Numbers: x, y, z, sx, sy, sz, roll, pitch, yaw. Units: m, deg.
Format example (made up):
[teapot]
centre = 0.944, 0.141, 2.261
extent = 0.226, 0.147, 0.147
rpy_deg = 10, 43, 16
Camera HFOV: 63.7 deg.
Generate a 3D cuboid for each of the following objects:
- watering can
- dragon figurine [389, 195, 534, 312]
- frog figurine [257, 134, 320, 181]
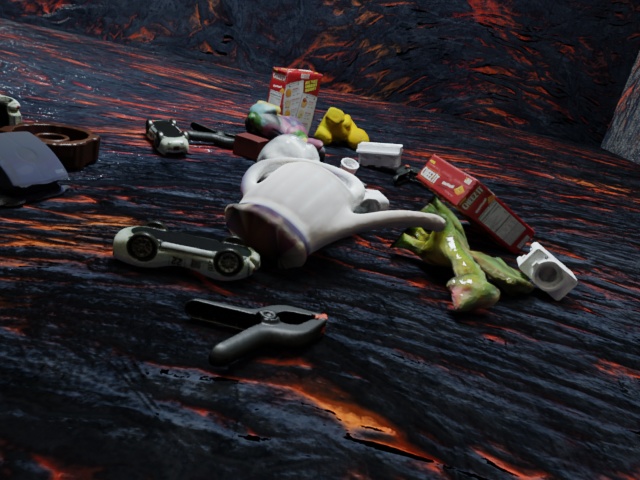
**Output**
[watering can]
centre = 0.002, -0.041, 0.812
extent = 0.350, 0.101, 0.228
rpy_deg = 24, 49, 26
[dragon figurine]
centre = 0.268, 0.025, 0.931
extent = 0.244, 0.120, 0.415
rpy_deg = 37, 26, 11
[frog figurine]
centre = -0.060, -0.151, 1.112
extent = 0.138, 0.120, 0.162
rpy_deg = -27, 43, -9
